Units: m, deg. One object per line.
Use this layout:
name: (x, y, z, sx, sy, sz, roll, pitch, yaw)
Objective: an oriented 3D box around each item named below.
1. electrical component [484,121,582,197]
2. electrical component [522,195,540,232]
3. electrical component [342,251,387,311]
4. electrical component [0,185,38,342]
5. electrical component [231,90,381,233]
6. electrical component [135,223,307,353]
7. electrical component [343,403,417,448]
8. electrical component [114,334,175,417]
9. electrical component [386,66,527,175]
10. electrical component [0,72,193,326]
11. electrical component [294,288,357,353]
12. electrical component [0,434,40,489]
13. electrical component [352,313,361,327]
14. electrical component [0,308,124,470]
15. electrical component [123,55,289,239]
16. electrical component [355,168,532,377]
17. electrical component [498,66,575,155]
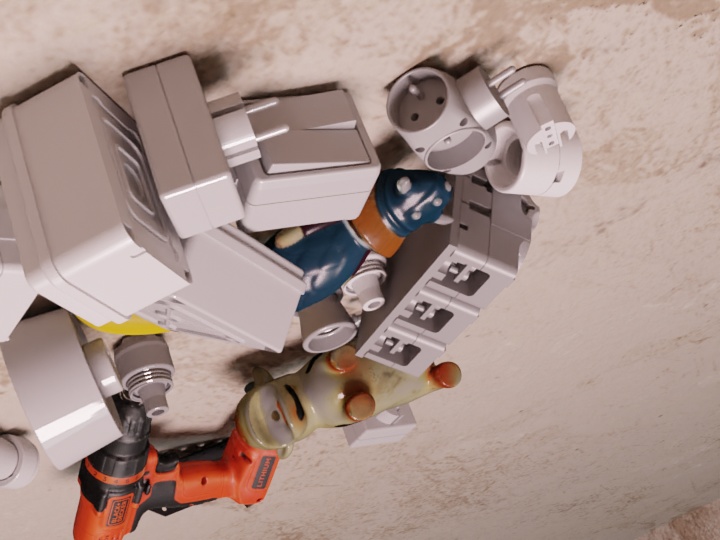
electrical component: (0.120, -0.079, 0.753, 0.047, 0.055, 0.055, -2, 148, -28)
electrical component: (0.112, -0.034, 0.843, 0.043, 0.043, 0.062, -11, 153, -20)
electrical component: (0.000, 0.000, 0.800, 0.048, 0.062, 0.048, -17, 153, -9)
electrical component: (-0.229, 0.000, 0.627, 0.061, 0.061, 0.096, 3, 144, -40)
electrical component: (-0.032, -0.068, 0.648, 0.096, 0.061, 0.061, -9, 151, -24)
electrical component: (-0.109, 0.004, 0.661, 0.109, 0.056, 0.109, 8, 163, 37)
electrical component: (0.026, 0.141, 1.102, 0.066, 0.047, 0.076, -1, 147, -35)
electrical component: (-0.164, 0.083, 0.832, 0.043, 0.062, 0.043, -17, 153, -9)
electrical component: (0.068, -0.102, 0.679, 0.079, 0.044, 0.077, -31, 152, 18)
electrical component: (-0.143, -0.035, 0.568, 0.057, 0.113, 0.078, -27, 154, 8)
electrical component: (-0.032, 0.030, 0.841, 0.045, 0.055, 0.045, -17, 153, -9)
electrical component: (-0.299, 0.156, 0.887, 0.045, 0.045, 0.055, -29, 153, 14)
electrical component: (0.032, 0.031, 0.906, 0.078, 0.040, 0.040, -18, 153, -7)
electrical component: (-0.201, 0.077, 0.749, 0.060, 0.108, 0.108, -23, 154, -11)
electrical component: (-0.077, -0.073, 0.581, 0.076, 0.083, 0.047, -19, 154, -4)
electrical component: (0.061, 0.002, 0.799, 0.062, 0.089, 0.150, 22, 138, -14)
electrical component: (0.117, -0.105, 0.709, 0.040, 0.046, 0.040, -17, 154, -9)
